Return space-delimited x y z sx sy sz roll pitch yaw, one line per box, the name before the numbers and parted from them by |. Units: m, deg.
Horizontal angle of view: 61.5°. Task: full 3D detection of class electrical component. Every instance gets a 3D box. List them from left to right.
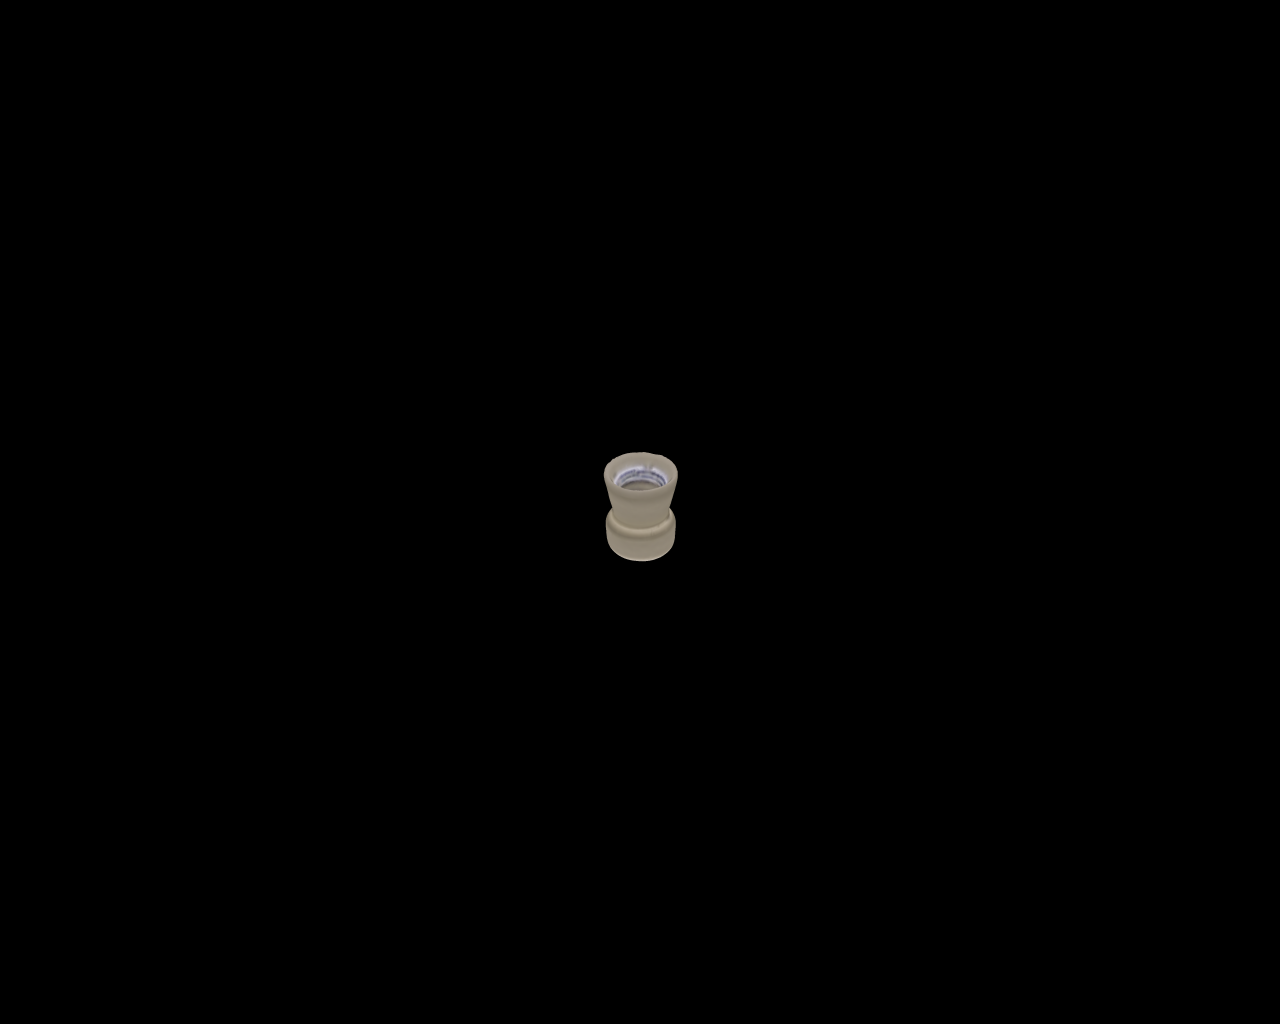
electrical component | 0.001 -0.003 0.650 0.045 0.055 0.045 0 36 0
